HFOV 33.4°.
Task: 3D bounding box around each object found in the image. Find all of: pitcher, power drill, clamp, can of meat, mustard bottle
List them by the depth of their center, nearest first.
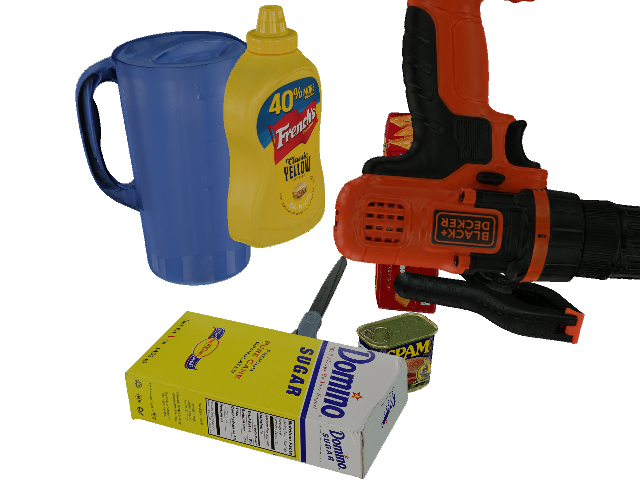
[{"bbox_3d":[0.104,-0.071,0.572,0.184,0.188,0.057,4,1,-5],"label":"power drill"},{"bbox_3d":[-0.038,-0.096,0.876,0.058,0.192,0.096,19,32,37],"label":"mustard bottle"},{"bbox_3d":[0.166,0.048,0.999,0.172,0.039,0.120,20,32,20],"label":"clamp"},{"bbox_3d":[-0.141,-0.081,1.072,0.149,0.243,0.144,12,28,26],"label":"pitcher"},{"bbox_3d":[0.094,0.148,1.345,0.101,0.084,0.058,-12,29,-29],"label":"can of meat"}]

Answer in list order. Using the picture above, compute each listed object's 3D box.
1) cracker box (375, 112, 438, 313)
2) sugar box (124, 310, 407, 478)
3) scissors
[{"bbox_3d":[0.101,-0.038,1.210,0.072,0.164,0.213,3,23,5],"label":"cracker box"},{"bbox_3d":[-0.036,0.102,0.740,0.176,0.048,0.093,7,29,21],"label":"sugar box"},{"bbox_3d":[0.002,0.096,1.076,0.096,0.016,0.201,29,53,24],"label":"scissors"}]
